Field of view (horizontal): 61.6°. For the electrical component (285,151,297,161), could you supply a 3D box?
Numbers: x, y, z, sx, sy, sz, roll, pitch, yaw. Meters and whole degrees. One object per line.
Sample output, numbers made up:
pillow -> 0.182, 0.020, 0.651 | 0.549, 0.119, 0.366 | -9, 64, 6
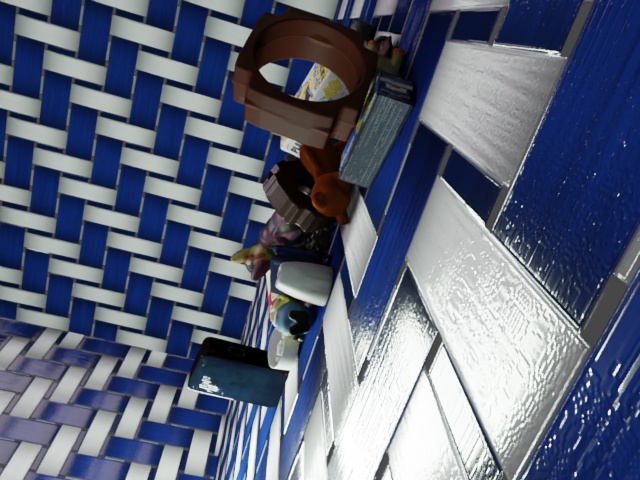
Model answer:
electrical component -> -0.033, -0.188, 1.374 | 0.058, 0.134, 0.115 | -34, -8, 9

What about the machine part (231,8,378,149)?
machine part -> -0.023, -0.253, 0.840 | 0.087, 0.201, 0.201 | 110, 179, -59

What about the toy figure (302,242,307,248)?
toy figure -> -0.041, -0.004, 1.444 | 0.058, 0.064, 0.154 | -40, 2, -18

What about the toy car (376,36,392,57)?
toy car -> 0.099, -0.324, 1.100 | 0.202, 0.053, 0.089 | 113, 171, -52

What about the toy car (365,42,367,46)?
toy car -> 0.072, -0.375, 1.281 | 0.056, 0.073, 0.201 | -102, 27, -78

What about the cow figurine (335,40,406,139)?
cow figurine -> 0.084, -0.256, 0.991 | 0.195, 0.085, 0.127 | 129, 161, -69

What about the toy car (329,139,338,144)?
toy car -> 0.017, -0.236, 1.313 | 0.162, 0.103, 0.109 | -108, 35, -72

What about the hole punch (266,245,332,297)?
hole punch -> -0.052, 0.069, 1.164 | 0.115, 0.142, 0.092 | 89, -167, -67

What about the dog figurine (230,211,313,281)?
dog figurine -> -0.106, -0.007, 1.263 | 0.219, 0.108, 0.191 | -44, -15, -26

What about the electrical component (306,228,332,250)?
electrical component -> -0.003, -0.004, 1.231 | 0.102, 0.045, 0.078 | -158, 82, -82

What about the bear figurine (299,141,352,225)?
bear figurine -> 0.027, -0.137, 1.060 | 0.132, 0.120, 0.196 | -42, 41, 20

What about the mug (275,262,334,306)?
mug -> -0.036, 0.083, 1.088 | 0.109, 0.107, 0.081 | 136, 149, -71

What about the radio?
radio -> -0.198, 0.327, 1.328 | 0.073, 0.229, 0.131 | -96, 25, -59

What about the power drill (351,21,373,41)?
power drill -> 0.068, -0.460, 1.441 | 0.207, 0.086, 0.231 | -95, 23, -77

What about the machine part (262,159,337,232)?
machine part -> -0.030, -0.097, 1.124 | 0.056, 0.179, 0.179 | -52, 21, 37

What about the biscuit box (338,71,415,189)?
biscuit box -> 0.087, -0.171, 0.872 | 0.202, 0.063, 0.059 | 116, 167, -52

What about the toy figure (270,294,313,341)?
toy figure -> -0.059, 0.172, 1.186 | 0.082, 0.089, 0.180 | -63, 16, -7
